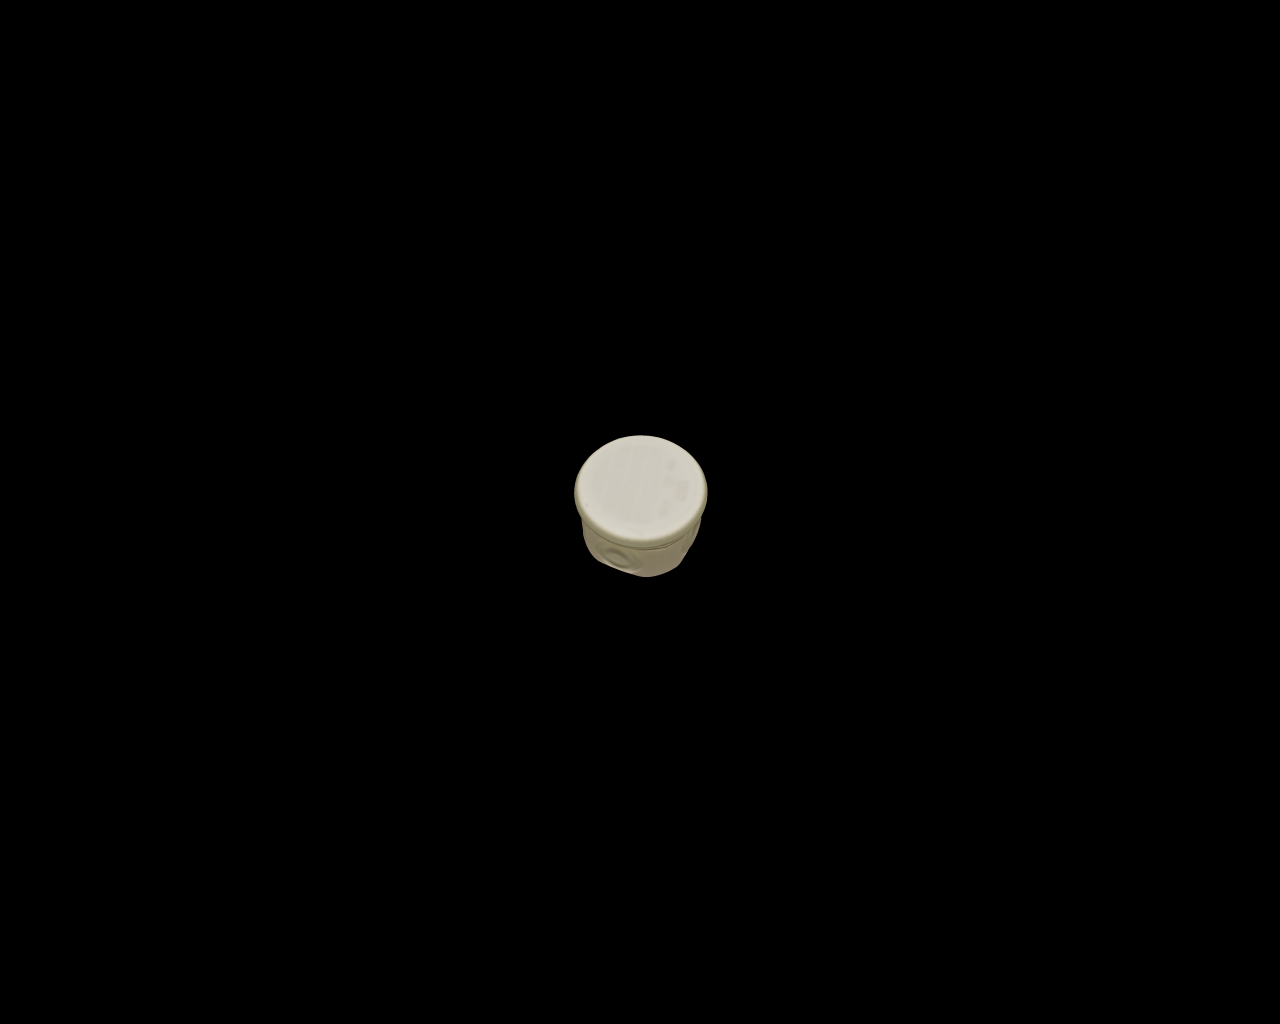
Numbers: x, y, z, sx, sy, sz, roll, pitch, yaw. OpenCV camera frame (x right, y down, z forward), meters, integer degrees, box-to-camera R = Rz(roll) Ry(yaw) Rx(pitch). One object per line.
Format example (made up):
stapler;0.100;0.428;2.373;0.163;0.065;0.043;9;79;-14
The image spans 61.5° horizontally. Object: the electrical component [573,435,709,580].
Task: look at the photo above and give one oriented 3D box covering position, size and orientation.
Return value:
electrical component;0.001;-0.003;0.650;0.080;0.080;0.050;0;-33;0
